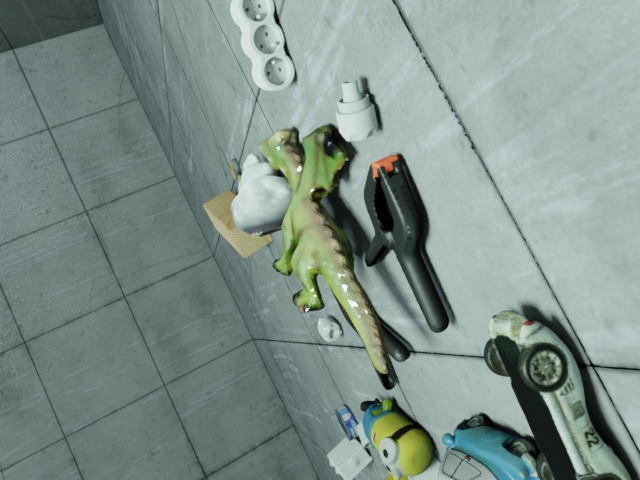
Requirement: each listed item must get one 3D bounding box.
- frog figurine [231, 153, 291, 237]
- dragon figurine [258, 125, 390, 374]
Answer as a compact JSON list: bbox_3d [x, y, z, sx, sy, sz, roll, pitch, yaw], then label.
[{"bbox_3d":[-0.111,-0.091,0.969,0.136,0.123,0.160,-20,86,40],"label":"frog figurine"},{"bbox_3d":[0.002,-0.036,0.718,0.417,0.123,0.237,-131,32,-49],"label":"dragon figurine"}]
